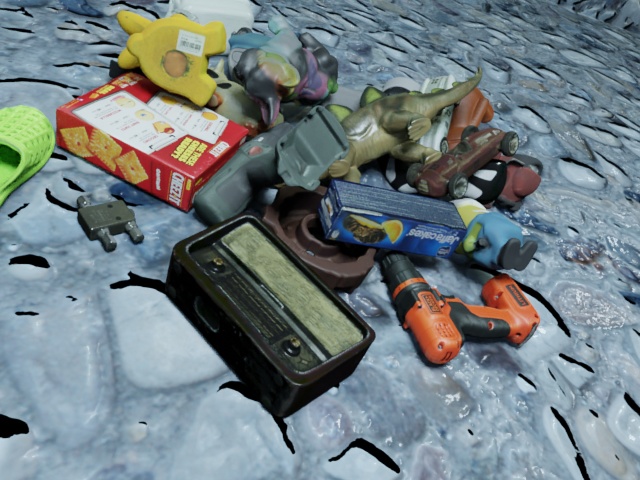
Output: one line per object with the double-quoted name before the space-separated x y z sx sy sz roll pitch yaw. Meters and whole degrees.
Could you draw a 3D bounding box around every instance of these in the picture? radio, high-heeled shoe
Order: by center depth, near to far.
"radio" -0.063 0.077 0.610 0.230 0.073 0.131 42 43 22
"high-heeled shoe" 0.196 -0.136 0.913 0.086 0.145 0.249 -22 59 -42

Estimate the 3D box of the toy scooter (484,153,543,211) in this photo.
"toy scooter" 0.325 -0.103 0.975 0.184 0.135 0.075 19 -2 -32

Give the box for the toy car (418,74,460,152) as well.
"toy car" 0.214 -0.226 1.025 0.056 0.074 0.201 39 62 -46

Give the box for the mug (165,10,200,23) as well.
"mug" -0.249 -0.365 0.991 0.081 0.107 0.109 39 44 16

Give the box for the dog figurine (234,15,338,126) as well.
"dog figurine" -0.046 -0.253 0.856 0.191 0.108 0.219 27 32 -26

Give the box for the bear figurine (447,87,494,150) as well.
"bear figurine" 0.289 -0.214 1.086 0.131 0.120 0.196 38 48 -55

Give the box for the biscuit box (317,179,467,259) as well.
"biscuit box" 0.101 -0.026 0.734 0.202 0.059 0.063 9 41 -23

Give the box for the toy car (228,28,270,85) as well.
"toy car" -0.119 -0.329 1.019 0.162 0.109 0.103 25 56 16

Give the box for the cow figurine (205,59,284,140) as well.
"cow figurine" -0.152 -0.234 0.908 0.195 0.085 0.127 28 38 0

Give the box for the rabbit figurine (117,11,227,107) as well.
"rabbit figurine" -0.225 -0.284 0.819 0.162 0.121 0.173 4 30 -9

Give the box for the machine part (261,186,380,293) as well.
"machine part" -0.002 -0.002 0.741 0.179 0.056 0.179 15 40 -13

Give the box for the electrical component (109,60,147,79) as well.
"electrical component" -0.290 -0.254 0.873 0.119 0.074 0.048 21 39 -9

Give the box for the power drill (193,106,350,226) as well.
"power drill" -0.059 -0.113 0.727 0.232 0.207 0.085 -50 119 -31

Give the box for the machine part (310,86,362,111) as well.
"machine part" 0.074 -0.246 1.033 0.243 0.079 0.079 11 41 -16

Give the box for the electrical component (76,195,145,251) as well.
"electrical component" -0.264 -0.026 0.672 0.063 0.021 0.094 -20 55 -39

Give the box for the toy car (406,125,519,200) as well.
"toy car" 0.219 -0.126 0.812 0.202 0.053 0.089 -36 36 -26

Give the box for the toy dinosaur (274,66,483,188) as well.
"toy dinosaur" 0.112 -0.188 0.895 0.471 0.104 0.199 -23 42 -14

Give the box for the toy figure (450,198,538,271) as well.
"toy figure" 0.235 -0.005 0.795 0.082 0.089 0.180 37 8 -28
